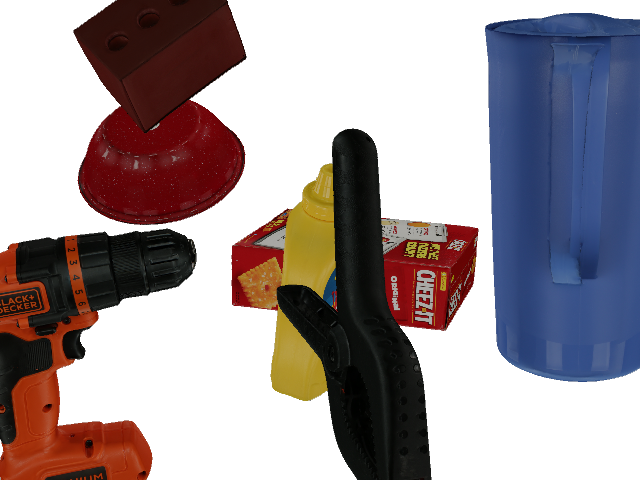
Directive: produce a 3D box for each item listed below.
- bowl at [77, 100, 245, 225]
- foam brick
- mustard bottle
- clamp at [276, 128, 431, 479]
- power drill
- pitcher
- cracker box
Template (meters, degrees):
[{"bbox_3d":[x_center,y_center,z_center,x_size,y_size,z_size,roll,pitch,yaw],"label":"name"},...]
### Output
[{"bbox_3d":[-0.154,-0.088,1.003,0.162,0.162,0.055,-3,-45,3],"label":"bowl"},{"bbox_3d":[-0.092,-0.113,0.616,0.078,0.053,0.051,-39,-27,-10],"label":"foam brick"},{"bbox_3d":[0.000,0.026,0.832,0.058,0.192,0.096,18,36,17],"label":"mustard bottle"},{"bbox_3d":[0.023,0.053,0.601,0.036,0.210,0.165,-3,-44,-19],"label":"clamp"},{"bbox_3d":[-0.167,0.084,0.731,0.184,0.188,0.057,-9,26,-7],"label":"power drill"},{"bbox_3d":[0.174,-0.029,0.723,0.149,0.243,0.145,-10,18,-27],"label":"pitcher"},{"bbox_3d":[0.038,0.026,1.068,0.214,0.072,0.164,6,16,16],"label":"cracker box"}]
